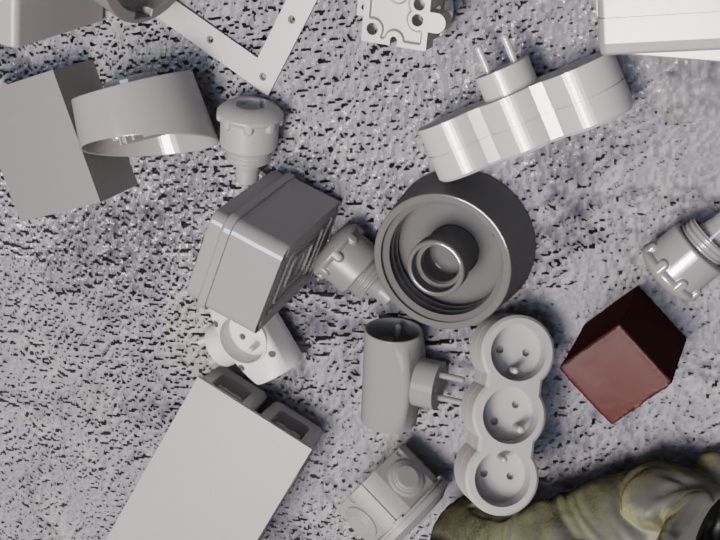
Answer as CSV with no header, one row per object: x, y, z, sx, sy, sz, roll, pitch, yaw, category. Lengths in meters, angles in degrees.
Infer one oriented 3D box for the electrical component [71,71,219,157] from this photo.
-0.159,-0.110,0.787,0.099,0.099,0.064,-10,100,27,electrical component

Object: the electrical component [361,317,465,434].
0.040,0.082,0.803,0.079,0.044,0.077,11,114,20,electrical component

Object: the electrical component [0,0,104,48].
-0.259,-0.210,0.782,0.109,0.109,0.056,19,119,16,electrical component

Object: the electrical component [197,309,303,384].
-0.096,0.053,0.852,0.079,0.044,0.077,-25,98,30,electrical component

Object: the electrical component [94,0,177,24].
-0.160,-0.231,0.733,0.060,0.108,0.108,31,120,17,electrical component

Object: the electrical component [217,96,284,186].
-0.081,-0.093,0.788,0.048,0.048,0.062,17,123,17,electrical component

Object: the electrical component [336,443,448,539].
0.025,0.177,0.829,0.051,0.080,0.080,45,121,8,electrical component

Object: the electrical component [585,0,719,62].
0.180,-0.156,0.636,0.096,0.062,0.061,2,111,23,electrical component

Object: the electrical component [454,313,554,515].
0.098,0.099,0.771,0.052,0.074,0.138,8,89,-7,electrical component

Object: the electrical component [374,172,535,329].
0.062,-0.011,0.747,0.108,0.060,0.108,9,113,21,electrical component

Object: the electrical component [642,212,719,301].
0.216,-0.014,0.688,0.048,0.048,0.062,45,114,1,electrical component

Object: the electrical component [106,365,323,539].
-0.122,0.185,0.880,0.105,0.060,0.186,32,102,5,electrical component

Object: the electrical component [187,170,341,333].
-0.068,-0.016,0.772,0.057,0.113,0.078,28,119,8,electrical component

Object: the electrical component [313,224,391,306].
0.000,0.000,0.789,0.062,0.048,0.048,41,121,-4,electrical component

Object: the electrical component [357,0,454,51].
0.033,-0.168,0.700,0.066,0.055,0.048,14,115,19,electrical component

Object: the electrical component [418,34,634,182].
0.098,-0.114,0.694,0.138,0.052,0.073,-19,102,29,electrical component
